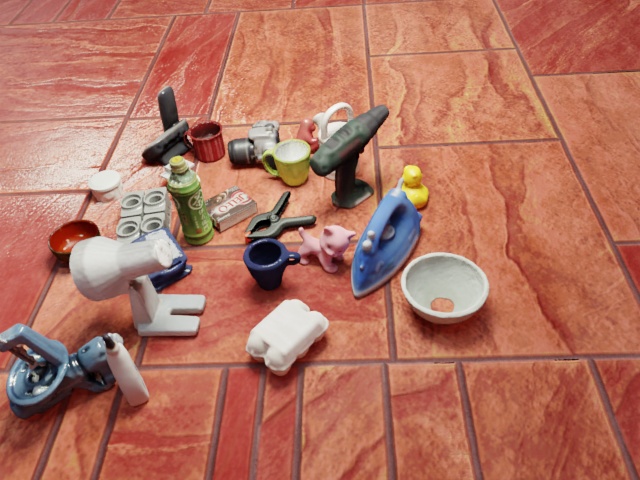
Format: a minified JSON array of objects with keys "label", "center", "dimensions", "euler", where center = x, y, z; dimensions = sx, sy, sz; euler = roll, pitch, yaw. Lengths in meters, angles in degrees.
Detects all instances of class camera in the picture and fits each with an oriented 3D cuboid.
[{"label":"camera","center":[-0.173,-0.256,1.512],"dimensions":[0.137,0.101,0.143],"euler":[-5,44,0]}]

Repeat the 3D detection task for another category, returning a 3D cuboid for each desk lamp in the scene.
[{"label":"desk lamp","center":[-0.346,0.082,1.104],"dimensions":[0.203,0.214,0.118],"euler":[-1,45,4]}]

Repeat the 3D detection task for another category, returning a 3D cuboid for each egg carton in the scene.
[{"label":"egg carton","center":[-0.062,0.181,1.081],"dimensions":[0.107,0.069,0.150],"euler":[28,53,29]}]

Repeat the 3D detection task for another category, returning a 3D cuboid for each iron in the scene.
[{"label":"iron","center":[0.130,-0.011,1.207],"dimensions":[0.118,0.142,0.259],"euler":[17,49,21]}]

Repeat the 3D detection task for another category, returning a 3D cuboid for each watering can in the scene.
[{"label":"watering can","center":[0.039,-0.255,1.425],"dimensions":[0.172,0.194,0.101],"euler":[25,52,27]}]

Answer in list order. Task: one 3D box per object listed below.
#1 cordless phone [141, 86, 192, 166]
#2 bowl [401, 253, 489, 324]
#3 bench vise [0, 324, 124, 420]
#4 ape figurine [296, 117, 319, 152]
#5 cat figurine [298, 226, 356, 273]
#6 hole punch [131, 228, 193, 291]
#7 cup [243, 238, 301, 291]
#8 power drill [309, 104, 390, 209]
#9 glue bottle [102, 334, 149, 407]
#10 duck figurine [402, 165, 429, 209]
[{"label":"cordless phone","center":[-0.423,-0.306,1.526],"dimensions":[0.094,0.185,0.148],"euler":[17,49,22]},{"label":"bowl","center":[0.241,0.107,1.124],"dimensions":[0.167,0.075,0.167],"euler":[-3,44,3]},{"label":"bench vise","center":[-0.463,0.197,0.995],"dimensions":[0.121,0.220,0.208],"euler":[32,55,32]},{"label":"ape figurine","center":[-0.031,-0.286,1.536],"dimensions":[0.076,0.092,0.077],"euler":[-14,45,-9]},{"label":"cat figurine","center":[0.011,0.004,1.219],"dimensions":[0.127,0.118,0.067],"euler":[14,48,19]},{"label":"hole punch","center":[-0.346,0.040,1.235],"dimensions":[0.109,0.091,0.100],"euler":[-32,50,-24]},{"label":"cup","center":[-0.095,0.058,1.191],"dimensions":[0.117,0.095,0.091],"euler":[-1,45,4]},{"label":"power drill","center":[0.076,-0.187,1.342],"dimensions":[0.230,0.209,0.075],"euler":[-35,52,-27]},{"label":"glue bottle","center":[-0.345,0.216,0.997],"dimensions":[0.037,0.173,0.078],"euler":[-24,47,-18]},{"label":"duck figurine","center":[0.220,-0.133,1.362],"dimensions":[0.077,0.086,0.104],"euler":[-8,44,-2]}]
